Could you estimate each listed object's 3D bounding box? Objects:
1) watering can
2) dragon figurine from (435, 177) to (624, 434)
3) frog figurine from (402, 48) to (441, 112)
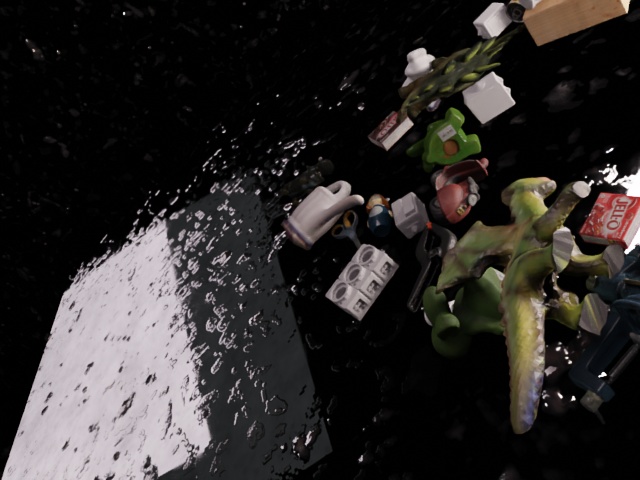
[{"bbox_3d":[0.004,-0.069,1.376,0.224,0.103,0.350,-47,14,1],"label":"watering can"},{"bbox_3d":[0.263,0.051,0.725,0.417,0.121,0.241,-55,20,-22],"label":"dragon figurine"},{"bbox_3d":[0.278,-0.456,1.451,0.137,0.157,0.124,-47,29,2],"label":"frog figurine"}]
